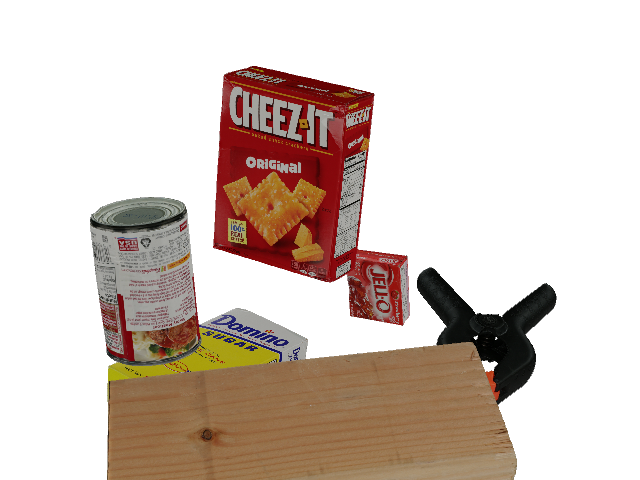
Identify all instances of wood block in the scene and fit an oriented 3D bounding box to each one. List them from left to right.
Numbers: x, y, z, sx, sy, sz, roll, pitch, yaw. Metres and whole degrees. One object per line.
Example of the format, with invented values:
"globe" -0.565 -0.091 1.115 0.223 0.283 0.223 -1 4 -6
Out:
"wood block" -0.008 0.126 0.588 0.206 0.090 0.091 -5 39 -6

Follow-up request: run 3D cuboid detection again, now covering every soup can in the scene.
"soup can" -0.122 0.028 0.746 0.068 0.102 0.068 -3 19 1

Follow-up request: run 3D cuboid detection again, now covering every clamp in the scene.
"clamp" 0.146 0.077 0.877 0.120 0.039 0.171 -2 33 0

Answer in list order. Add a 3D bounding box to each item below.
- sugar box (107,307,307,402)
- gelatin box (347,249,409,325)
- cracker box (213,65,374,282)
"sugar box" -0.101 0.119 0.991 0.093 0.048 0.175 22 30 31
"gelatin box" 0.072 0.058 1.335 0.073 0.089 0.030 9 31 24
"cracker box" -0.035 -0.075 1.214 0.164 0.214 0.072 17 25 26
